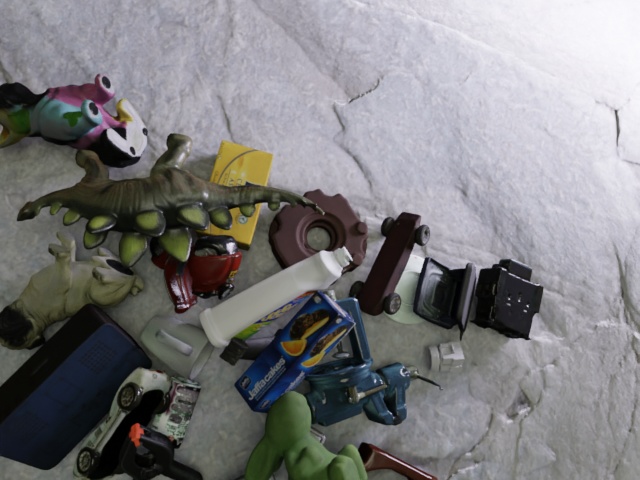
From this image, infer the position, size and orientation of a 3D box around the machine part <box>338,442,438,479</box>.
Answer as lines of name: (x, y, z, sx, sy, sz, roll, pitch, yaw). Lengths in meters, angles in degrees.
machine part: (0.092, 0.451, 0.870, 0.201, 0.087, 0.201, 28, 77, -3)

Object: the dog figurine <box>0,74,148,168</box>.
dog figurine: (-0.428, -0.187, 0.898, 0.219, 0.191, 0.108, -8, 54, 17)

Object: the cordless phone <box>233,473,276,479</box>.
cordless phone: (-0.141, 0.445, 0.834, 0.184, 0.089, 0.146, -22, 83, -17)

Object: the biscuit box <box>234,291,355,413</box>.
biscuit box: (-0.040, 0.176, 0.835, 0.202, 0.059, 0.063, -49, 54, 3)

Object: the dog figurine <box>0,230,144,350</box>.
dog figurine: (-0.400, 0.105, 0.860, 0.172, 0.121, 0.190, 29, 96, -12)

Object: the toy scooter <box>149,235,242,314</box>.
toy scooter: (-0.204, 0.059, 0.882, 0.184, 0.075, 0.135, 1, 98, 30)

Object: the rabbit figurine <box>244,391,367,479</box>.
rabbit figurine: (-0.030, 0.316, 0.804, 0.159, 0.121, 0.170, -32, 76, 14)

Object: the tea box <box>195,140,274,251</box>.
tea box: (-0.148, -0.076, 0.940, 0.098, 0.068, 0.169, 13, 76, -6)

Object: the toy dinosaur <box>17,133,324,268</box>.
toy dinosaur: (-0.236, -0.059, 0.827, 0.472, 0.105, 0.199, -9, 53, -1)

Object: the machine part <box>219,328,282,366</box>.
machine part: (-0.094, 0.178, 0.868, 0.084, 0.139, 0.039, -55, 54, 21)

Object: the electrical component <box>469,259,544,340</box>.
electrical component: (0.342, 0.105, 0.979, 0.115, 0.058, 0.134, 21, 77, -25)

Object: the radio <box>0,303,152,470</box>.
radio: (-0.378, 0.222, 0.808, 0.229, 0.131, 0.073, -46, 45, -13)

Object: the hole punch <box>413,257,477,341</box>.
hole punch: (0.226, 0.097, 0.957, 0.092, 0.115, 0.142, 6, 71, 24)

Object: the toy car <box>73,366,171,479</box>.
toy car: (-0.301, 0.285, 0.822, 0.056, 0.073, 0.201, 36, 93, 38)

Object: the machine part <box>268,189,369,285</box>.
machine part: (-0.002, -0.003, 0.957, 0.179, 0.056, 0.179, 2, 79, -8)

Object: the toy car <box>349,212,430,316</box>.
toy car: (0.128, 0.043, 0.959, 0.053, 0.089, 0.202, 44, 66, -46)

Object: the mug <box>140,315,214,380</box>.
mug: (-0.236, 0.166, 0.863, 0.107, 0.109, 0.081, 25, 81, 9)

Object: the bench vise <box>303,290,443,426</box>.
bench vise: (0.062, 0.197, 0.899, 0.224, 0.129, 0.240, -12, 86, -13)
